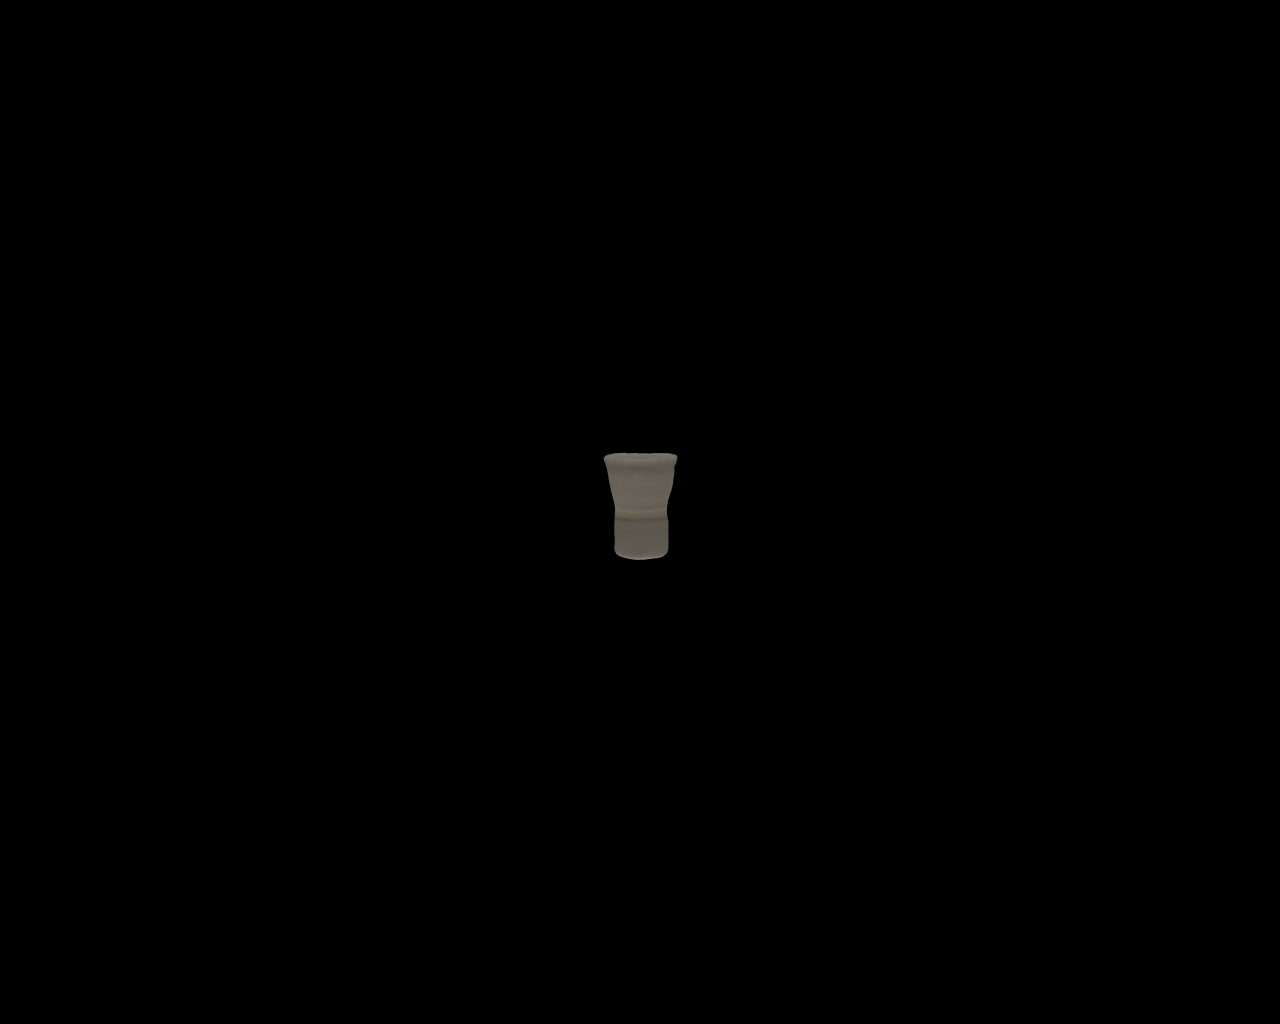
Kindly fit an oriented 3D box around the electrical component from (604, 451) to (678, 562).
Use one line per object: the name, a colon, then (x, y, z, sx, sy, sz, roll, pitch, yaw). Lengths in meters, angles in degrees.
electrical component: (0.001, -0.003, 0.650, 0.044, 0.065, 0.044, 0, 9, 0)
